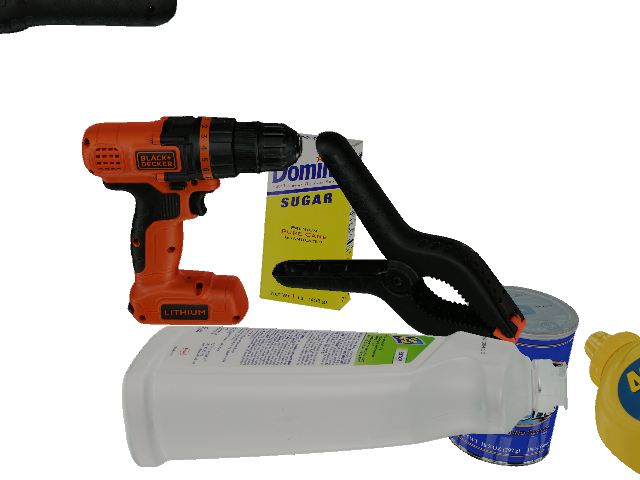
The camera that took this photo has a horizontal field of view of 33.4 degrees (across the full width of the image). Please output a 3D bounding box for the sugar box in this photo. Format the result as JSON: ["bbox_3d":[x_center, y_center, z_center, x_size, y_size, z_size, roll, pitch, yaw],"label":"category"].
[{"bbox_3d":[-0.010,-0.021,1.119,0.093,0.176,0.048,7,15,14],"label":"sugar box"}]

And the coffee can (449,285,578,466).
[{"bbox_3d":[0.181,0.127,1.016,0.103,0.140,0.103,6,22,-3],"label":"coffee can"}]

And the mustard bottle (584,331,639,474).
[{"bbox_3d":[0.215,0.106,0.608,0.096,0.058,0.192,-17,31,-17],"label":"mustard bottle"}]

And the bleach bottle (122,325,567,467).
[{"bbox_3d":[0.018,0.090,0.634,0.251,0.068,0.102,-1,18,11],"label":"bleach bottle"}]

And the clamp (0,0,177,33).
[{"bbox_3d":[-0.173,-0.141,0.604,0.171,0.039,0.120,-6,23,-14],"label":"clamp"}]

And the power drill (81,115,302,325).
[{"bbox_3d":[-0.105,-0.018,0.924,0.184,0.188,0.057,1,27,5],"label":"power drill"}]

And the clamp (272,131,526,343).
[{"bbox_3d":[0.063,0.013,0.824,0.210,0.165,0.036,25,46,15],"label":"clamp"}]
